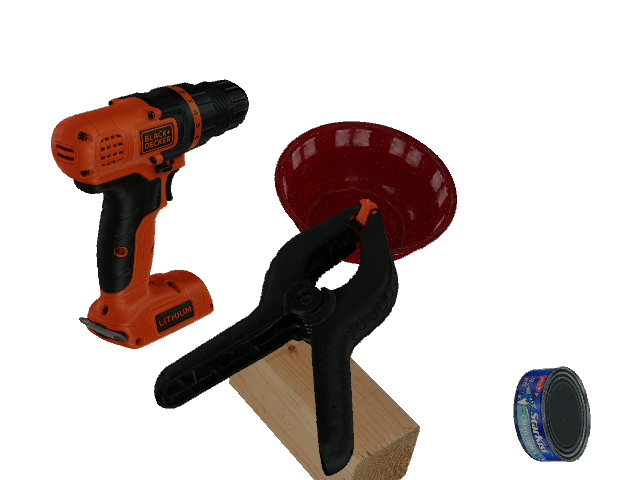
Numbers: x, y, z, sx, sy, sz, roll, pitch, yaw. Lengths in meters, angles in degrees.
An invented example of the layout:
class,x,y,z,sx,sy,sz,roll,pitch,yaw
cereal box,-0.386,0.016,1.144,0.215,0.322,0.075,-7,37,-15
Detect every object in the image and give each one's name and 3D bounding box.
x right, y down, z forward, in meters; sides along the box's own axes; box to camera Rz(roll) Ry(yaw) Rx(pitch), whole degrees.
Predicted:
class,x,y,z,sx,sy,sz,roll,pitch,yaw
power drill,-0.122,-0.025,0.820,0.057,0.188,0.184,17,27,36
tuna can,0.212,0.159,0.976,0.034,0.086,0.085,-11,-7,40
wood block,0.000,0.176,1.147,0.090,0.090,0.206,-23,51,-32
bowl,0.037,-0.032,0.948,0.162,0.162,0.055,0,-41,-10
clamp,0.000,0.051,0.601,0.120,0.171,0.039,29,-25,24
